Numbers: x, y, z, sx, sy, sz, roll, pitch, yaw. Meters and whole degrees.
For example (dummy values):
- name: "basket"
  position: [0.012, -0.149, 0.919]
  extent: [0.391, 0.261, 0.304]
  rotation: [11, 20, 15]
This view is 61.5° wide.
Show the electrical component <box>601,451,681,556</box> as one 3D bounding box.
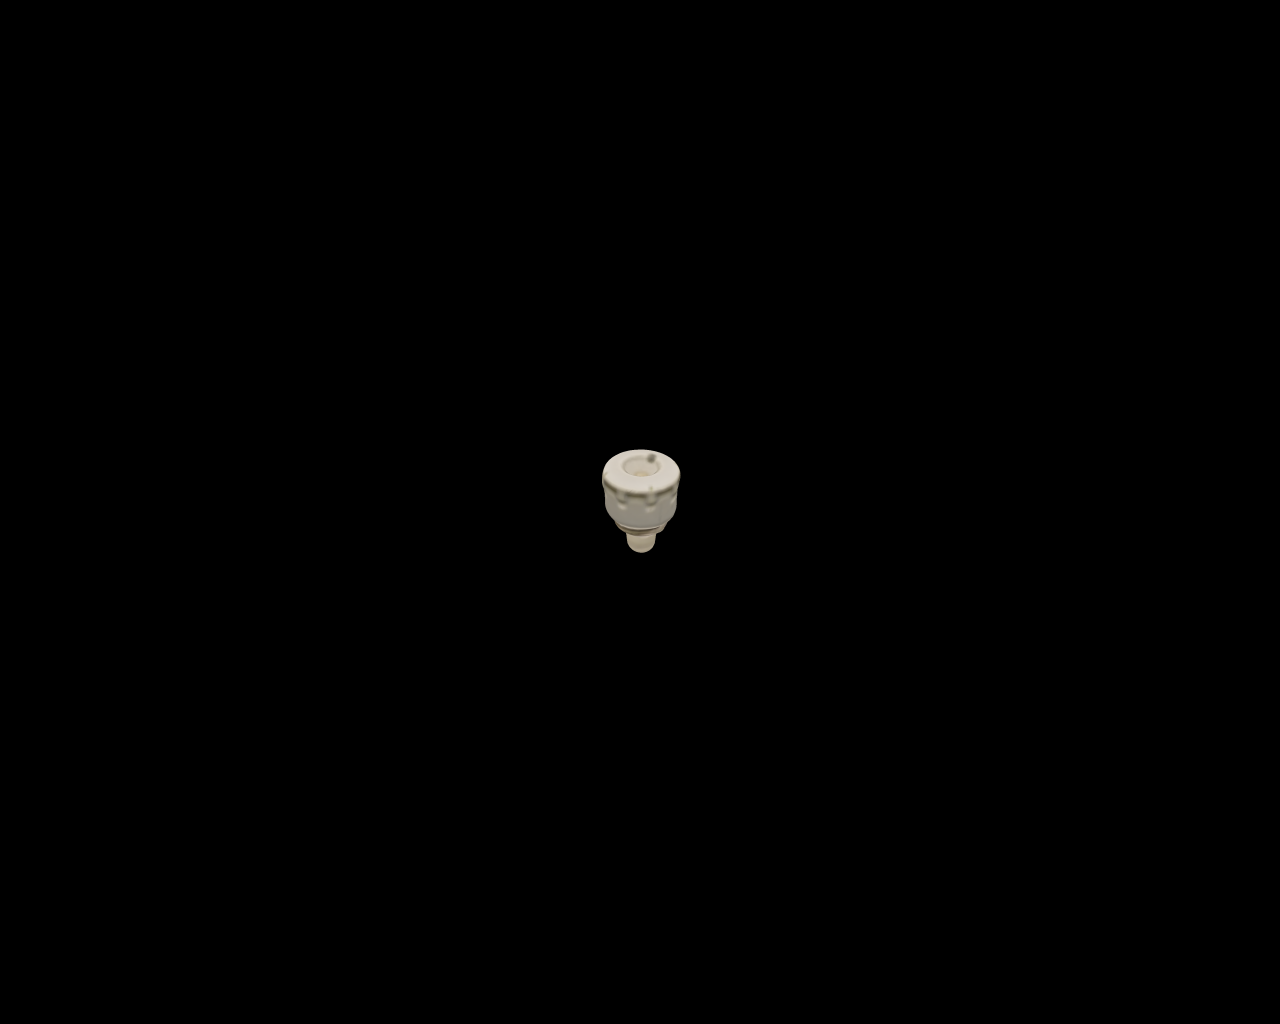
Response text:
- name: "electrical component"
  position: [0.001, -0.003, 0.650]
  extent: [0.048, 0.062, 0.048]
  rotation: [0, 34, 0]
